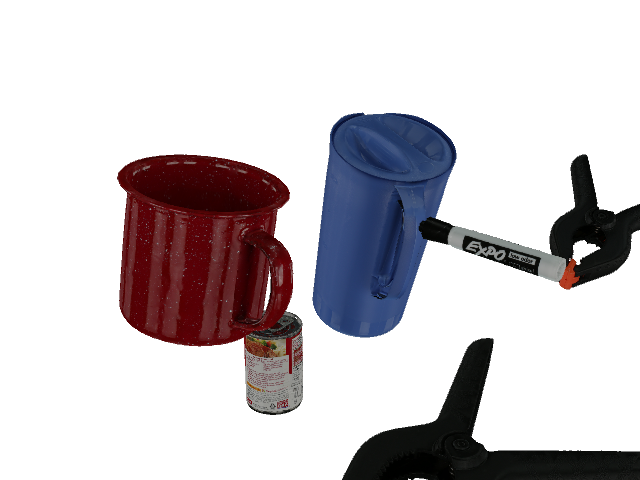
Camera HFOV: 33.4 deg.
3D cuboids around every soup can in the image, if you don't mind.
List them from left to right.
[{"bbox_3d":[-0.054,0.140,1.228,0.068,0.102,0.068,0,24,0],"label":"soup can"}]

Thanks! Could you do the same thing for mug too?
[{"bbox_3d":[-0.059,0.010,0.584,0.117,0.081,0.093,25,27,35],"label":"mug"}]

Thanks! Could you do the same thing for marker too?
[{"bbox_3d":[0.131,0.005,0.828,0.121,0.020,0.020,19,10,30],"label":"marker"}]

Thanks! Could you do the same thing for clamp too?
[{"bbox_3d":[0.084,0.133,0.668,0.209,0.036,0.165,-17,34,-24],"label":"clamp"},{"bbox_3d":[0.277,-0.022,1.085,0.120,0.039,0.171,29,54,32],"label":"clamp"}]

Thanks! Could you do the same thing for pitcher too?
[{"bbox_3d":[0.061,-0.005,1.166,0.145,0.243,0.149,26,41,20],"label":"pitcher"}]
